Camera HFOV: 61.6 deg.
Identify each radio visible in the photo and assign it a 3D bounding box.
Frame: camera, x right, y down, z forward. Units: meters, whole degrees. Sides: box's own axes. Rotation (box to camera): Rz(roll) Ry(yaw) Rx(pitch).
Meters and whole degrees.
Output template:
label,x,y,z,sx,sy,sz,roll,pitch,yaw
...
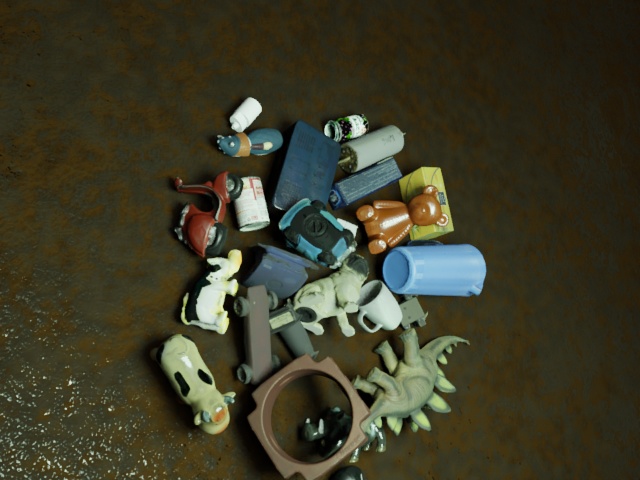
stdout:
label,x,y,z,sx,sy,sz,roll,pitch,yaw
radio,-0.040,-0.144,1.225,0.131,0.073,0.229,24,67,-23

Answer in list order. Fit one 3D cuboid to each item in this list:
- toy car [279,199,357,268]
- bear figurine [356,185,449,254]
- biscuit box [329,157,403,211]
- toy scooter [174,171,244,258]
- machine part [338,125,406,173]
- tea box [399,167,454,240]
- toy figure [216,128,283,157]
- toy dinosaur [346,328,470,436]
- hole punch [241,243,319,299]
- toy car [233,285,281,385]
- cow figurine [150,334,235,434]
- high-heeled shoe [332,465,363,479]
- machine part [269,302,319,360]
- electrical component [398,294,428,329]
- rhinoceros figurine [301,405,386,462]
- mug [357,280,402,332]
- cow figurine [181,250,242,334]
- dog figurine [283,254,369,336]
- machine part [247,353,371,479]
label,x,y,z,sx,sy,sz,roll,pitch,yaw
toy car,-0.002,-0.003,1.128,0.162,0.103,0.109,37,73,14
bear figurine,0.197,-0.051,1.258,0.132,0.196,0.120,-24,97,-77
biscuit box,0.107,-0.137,1.312,0.203,0.059,0.062,-27,92,-33
toy scooter,-0.242,-0.062,1.083,0.135,0.075,0.184,17,79,-1
machine part,0.127,-0.228,1.338,0.243,0.079,0.079,-27,90,-32
tea box,0.269,-0.090,1.368,0.068,0.098,0.169,-2,75,-31
toy figure,-0.156,-0.212,1.183,0.154,0.064,0.057,-16,100,-33
toy dinosaur,0.209,0.308,1.210,0.471,0.105,0.198,-35,92,-42
hole punch,-0.092,0.066,1.115,0.142,0.116,0.092,26,73,-21
toy car,-0.127,0.188,1.067,0.089,0.053,0.202,-10,99,-38
cow figurine,-0.224,0.260,0.972,0.085,0.127,0.195,-29,89,-29
high-heeled shoe,0.052,0.591,1.086,0.145,0.086,0.248,-13,101,-61
machine part,-0.058,0.200,1.122,0.084,0.039,0.138,-30,102,11
electrical component,0.219,0.172,1.299,0.078,0.045,0.102,-33,91,-4
rhinoceros figurine,0.053,0.402,1.119,0.190,0.073,0.112,3,76,-29
mug,0.136,0.165,1.232,0.107,0.081,0.109,46,54,-22
cow figurine,-0.211,0.093,1.062,0.098,0.068,0.167,12,67,0
dog figurine,0.019,0.102,1.190,0.172,0.121,0.191,15,39,-3
machine part,-0.020,0.338,1.030,0.201,0.087,0.201,-35,69,-9
